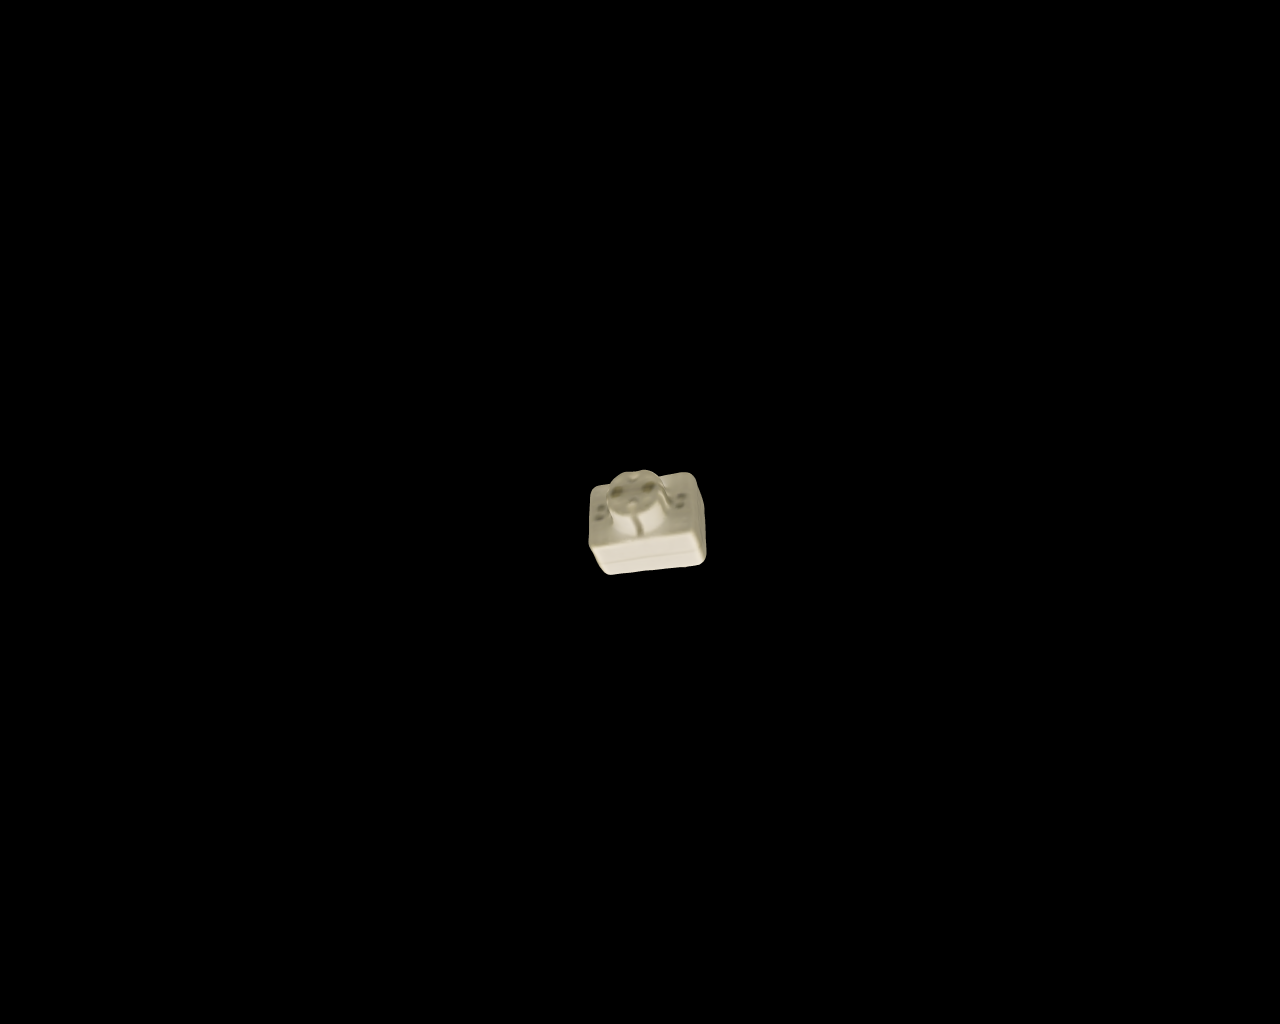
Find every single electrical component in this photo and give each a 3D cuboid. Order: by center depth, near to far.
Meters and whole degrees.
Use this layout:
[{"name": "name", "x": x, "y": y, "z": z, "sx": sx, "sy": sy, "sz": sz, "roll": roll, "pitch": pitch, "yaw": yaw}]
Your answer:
[{"name": "electrical component", "x": 0.001, "y": -0.003, "z": 0.650, "sx": 0.066, "sy": 0.047, "sz": 0.076, "roll": -8, "pitch": -35, "yaw": 11}]
